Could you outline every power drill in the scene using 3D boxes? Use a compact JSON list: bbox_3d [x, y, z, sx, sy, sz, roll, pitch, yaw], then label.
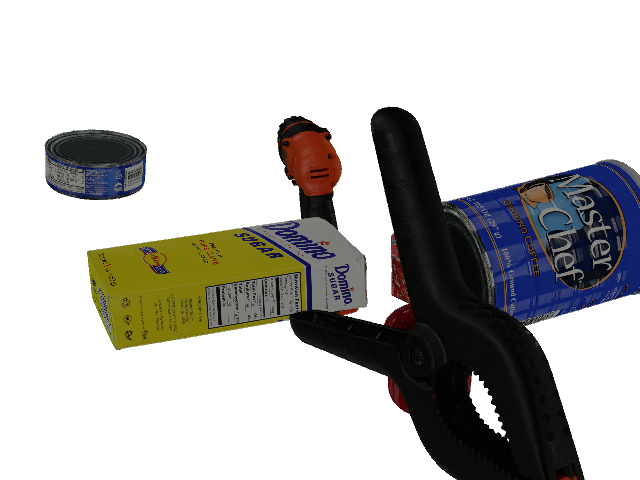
[{"bbox_3d":[-0.008,-0.027,1.087,0.057,0.187,0.184,-10,19,-4],"label":"power drill"}]

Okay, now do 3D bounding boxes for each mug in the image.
[{"bbox_3d":[0.115,0.113,1.048,0.093,0.081,0.117,26,42,35],"label":"mug"}]

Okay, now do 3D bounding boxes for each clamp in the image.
[{"bbox_3d":[0.061,0.044,0.535,0.036,0.165,0.210,-11,42,-34],"label":"clamp"}]

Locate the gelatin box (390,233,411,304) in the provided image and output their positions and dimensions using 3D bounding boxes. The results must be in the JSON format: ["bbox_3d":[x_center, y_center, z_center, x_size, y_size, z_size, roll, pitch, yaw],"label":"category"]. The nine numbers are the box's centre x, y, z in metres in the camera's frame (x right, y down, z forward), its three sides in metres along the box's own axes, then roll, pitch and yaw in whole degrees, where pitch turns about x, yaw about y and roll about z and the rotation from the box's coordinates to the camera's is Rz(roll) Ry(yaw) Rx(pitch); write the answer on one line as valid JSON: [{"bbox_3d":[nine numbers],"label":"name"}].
[{"bbox_3d":[0.122,0.038,1.314,0.030,0.089,0.073,-25,35,-37],"label":"gelatin box"}]

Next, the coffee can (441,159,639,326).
[{"bbox_3d":[0.160,0.006,0.774,0.140,0.103,0.103,-14,4,-16],"label":"coffee can"}]

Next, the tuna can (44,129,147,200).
[{"bbox_3d":[-0.193,-0.065,0.917,0.086,0.034,0.086,5,24,-3],"label":"tuna can"}]

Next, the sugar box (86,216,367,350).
[{"bbox_3d":[-0.065,0.026,0.737,0.176,0.048,0.093,-12,23,-17],"label":"sugar box"}]
